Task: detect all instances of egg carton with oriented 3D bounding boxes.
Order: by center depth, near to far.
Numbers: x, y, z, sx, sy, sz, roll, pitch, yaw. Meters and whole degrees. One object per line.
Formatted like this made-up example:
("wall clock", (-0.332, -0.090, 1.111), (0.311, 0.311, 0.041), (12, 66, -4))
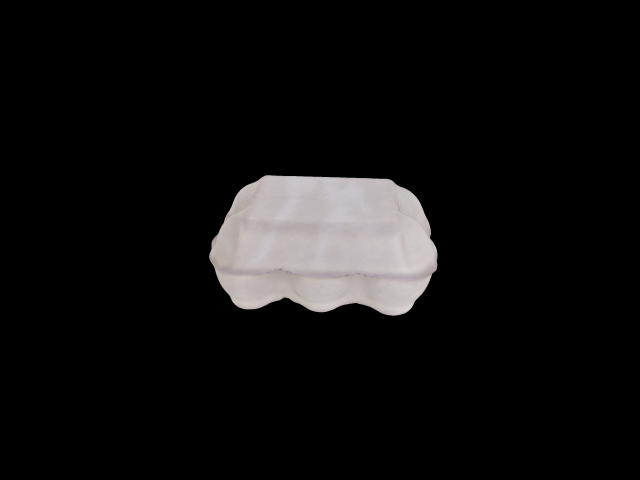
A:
("egg carton", (0.004, 0.001, 0.400), (0.150, 0.069, 0.107), (1, 28, 3))
